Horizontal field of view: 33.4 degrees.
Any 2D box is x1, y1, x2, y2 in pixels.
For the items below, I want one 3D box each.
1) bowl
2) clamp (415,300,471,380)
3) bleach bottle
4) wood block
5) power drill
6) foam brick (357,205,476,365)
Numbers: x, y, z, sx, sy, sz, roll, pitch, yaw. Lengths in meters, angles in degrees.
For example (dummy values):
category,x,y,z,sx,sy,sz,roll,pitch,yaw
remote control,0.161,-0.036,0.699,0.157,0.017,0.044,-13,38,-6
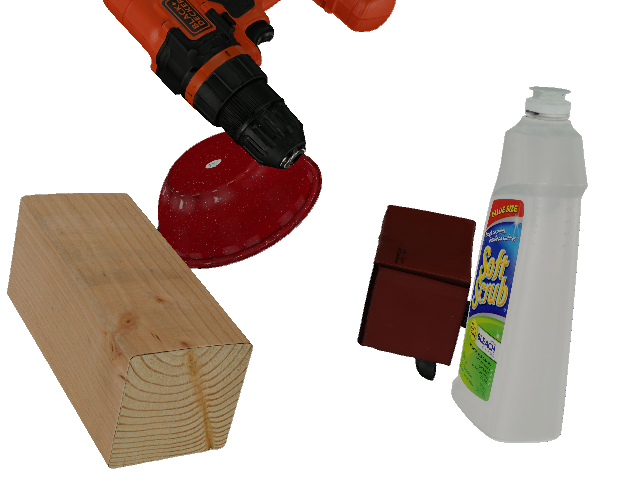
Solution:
category,x,y,z,sx,sy,sz,roll,pitch,yaw
bowl,-0.083,-0.049,0.940,0.162,0.055,0.162,-17,36,13
clamp,0.120,0.063,1.055,0.120,0.039,0.171,-4,44,-25
bleach bottle,0.149,0.014,0.777,0.068,0.251,0.103,0,15,-13
wood block,-0.142,0.054,0.758,0.090,0.091,0.206,-3,32,-36
power drill,-0.032,-0.152,0.751,0.187,0.184,0.057,-36,-11,-35
foam brick,0.054,0.022,0.584,0.053,0.051,0.078,12,27,5
